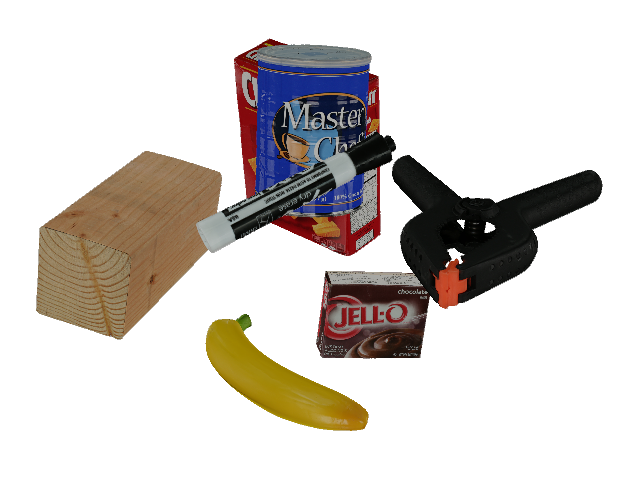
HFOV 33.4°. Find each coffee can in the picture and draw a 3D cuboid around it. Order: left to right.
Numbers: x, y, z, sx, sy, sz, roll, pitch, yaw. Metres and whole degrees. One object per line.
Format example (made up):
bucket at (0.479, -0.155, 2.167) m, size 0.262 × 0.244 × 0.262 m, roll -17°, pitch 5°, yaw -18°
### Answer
coffee can at (-0.008, -0.102, 0.974) m, size 0.103 × 0.140 × 0.103 m, roll 2°, pitch 17°, yaw -1°

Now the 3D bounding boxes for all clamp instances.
clamp at (0.104, -0.014, 0.777) m, size 0.165 × 0.036 × 0.209 m, roll 8°, pitch 28°, yaw 23°

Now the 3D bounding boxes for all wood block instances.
wood block at (-0.178, -0.002, 1.023) m, size 0.090 × 0.091 × 0.205 m, roll 17°, pitch 28°, yaw 11°

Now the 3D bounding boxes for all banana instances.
banana at (-0.042, 0.104, 0.861) m, size 0.069 × 0.037 × 0.198 m, roll -18°, pitch 31°, yaw -27°

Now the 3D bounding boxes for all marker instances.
marker at (-0.012, -0.028, 0.593) m, size 0.121 × 0.020 × 0.020 m, roll -28°, pitch 6°, yaw -12°

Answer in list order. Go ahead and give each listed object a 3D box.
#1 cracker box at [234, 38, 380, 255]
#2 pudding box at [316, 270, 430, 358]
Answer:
cracker box at (-0.015, -0.105, 1.232) m, size 0.164 × 0.214 × 0.072 m, roll 25°, pitch 45°, yaw 33°
pudding box at (0.056, 0.079, 1.143) m, size 0.113 × 0.090 × 0.039 m, roll 0°, pitch 27°, yaw -12°
